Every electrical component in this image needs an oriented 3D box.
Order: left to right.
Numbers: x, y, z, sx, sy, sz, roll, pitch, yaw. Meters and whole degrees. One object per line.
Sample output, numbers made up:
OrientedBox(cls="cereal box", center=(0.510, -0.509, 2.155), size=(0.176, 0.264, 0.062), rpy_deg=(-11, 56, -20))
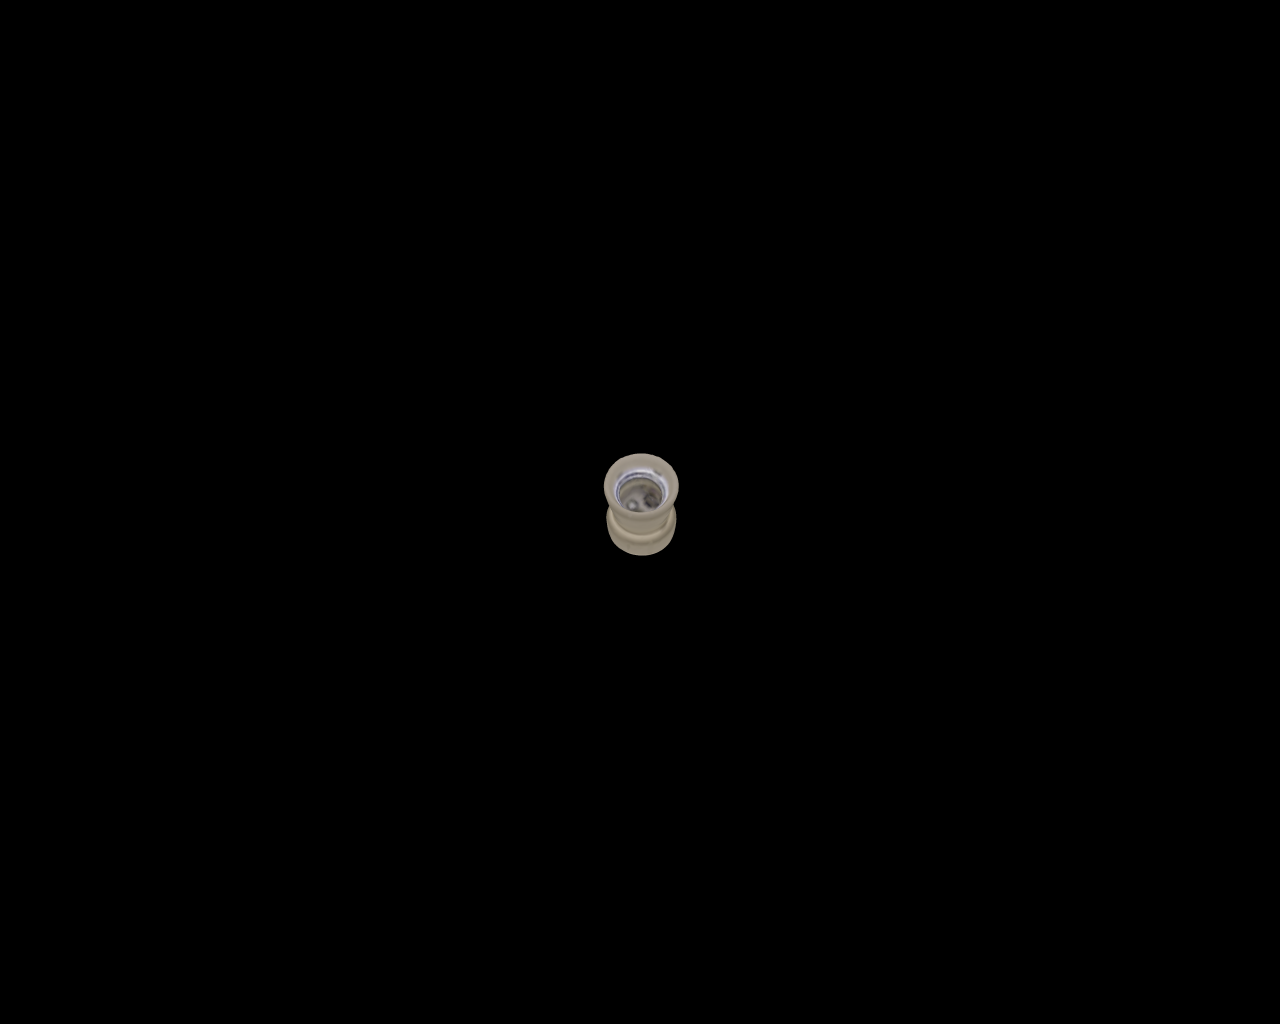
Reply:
OrientedBox(cls="electrical component", center=(0.001, -0.003, 0.650), size=(0.045, 0.045, 0.055), rpy_deg=(0, -32, 0))
